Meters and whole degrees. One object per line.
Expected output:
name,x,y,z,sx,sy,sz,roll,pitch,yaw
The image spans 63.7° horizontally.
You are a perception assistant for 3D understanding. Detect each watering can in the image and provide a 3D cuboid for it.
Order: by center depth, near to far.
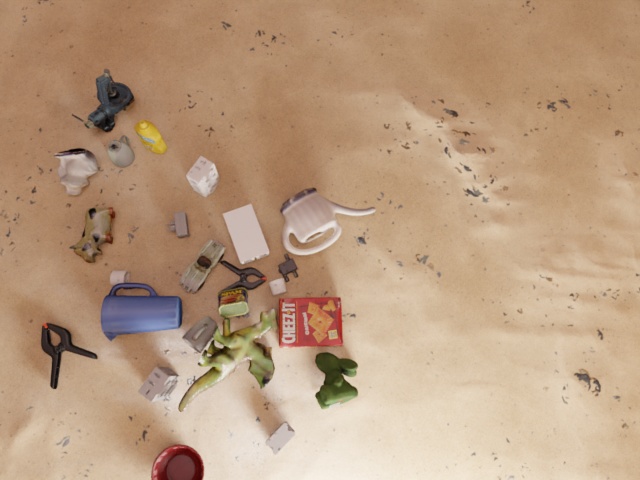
watering can,0.006,-0.092,1.834,0.349,0.226,0.102,-31,-13,-10

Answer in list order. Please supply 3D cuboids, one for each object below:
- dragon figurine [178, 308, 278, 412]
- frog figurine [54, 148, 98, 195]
dragon figurine,-0.263,0.400,1.680,0.242,0.415,0.121,26,-15,-4
frog figurine,-0.865,-0.244,1.841,0.138,0.157,0.124,-10,21,-15
